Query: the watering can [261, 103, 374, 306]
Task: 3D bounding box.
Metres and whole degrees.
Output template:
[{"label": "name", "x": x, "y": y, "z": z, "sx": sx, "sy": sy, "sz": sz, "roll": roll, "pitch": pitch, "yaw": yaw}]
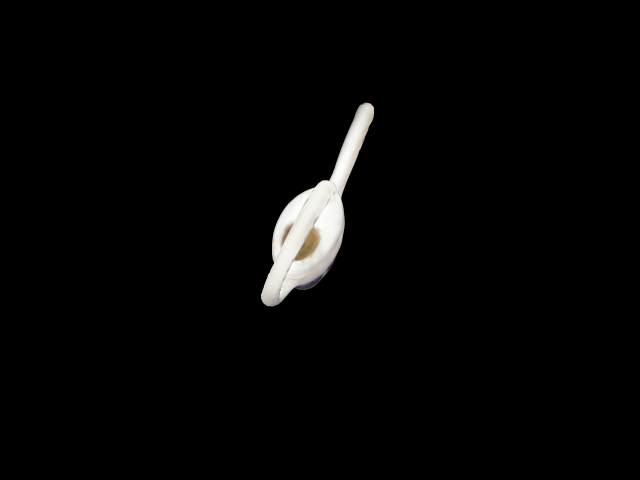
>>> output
[{"label": "watering can", "x": 0.003, "y": -0.043, "z": 0.850, "sx": 0.104, "sy": 0.351, "sz": 0.221, "roll": 27, "pitch": -13, "yaw": 6}]
